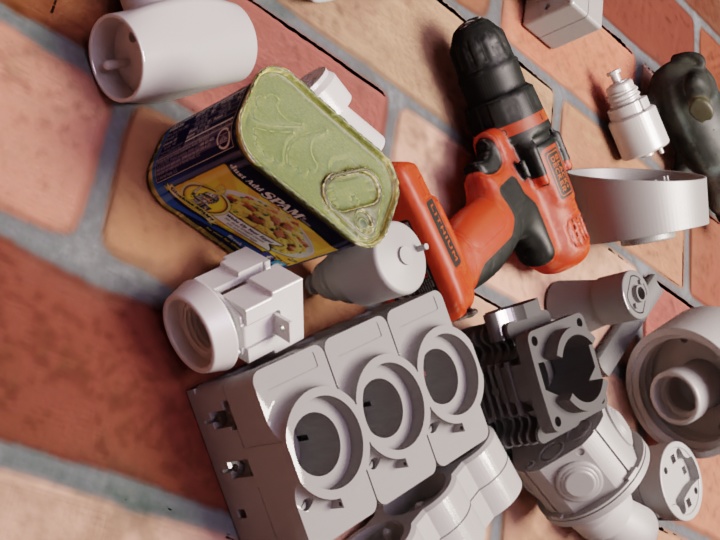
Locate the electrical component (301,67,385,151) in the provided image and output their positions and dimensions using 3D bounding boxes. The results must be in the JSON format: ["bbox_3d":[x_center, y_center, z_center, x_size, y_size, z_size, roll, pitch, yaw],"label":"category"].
[{"bbox_3d":[-0.019,-0.082,0.618,0.055,0.045,0.045,51,48,-21],"label":"electrical component"}]

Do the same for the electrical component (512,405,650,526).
[{"bbox_3d":[0.139,0.120,0.689,0.051,0.080,0.080,51,48,-14],"label":"electrical component"}]

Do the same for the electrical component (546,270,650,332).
[{"bbox_3d":[0.170,0.023,0.758,0.044,0.065,0.044,15,67,-41],"label":"electrical component"}]

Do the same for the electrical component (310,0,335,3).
[{"bbox_3d":[-0.016,-0.198,0.648,0.078,0.058,0.057,-23,91,-46],"label":"electrical component"}]

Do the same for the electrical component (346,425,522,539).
[{"bbox_3d":[0.047,0.155,0.605,0.138,0.052,0.073,-41,107,-43],"label":"electrical component"}]

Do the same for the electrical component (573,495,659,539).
[{"bbox_3d":[0.168,0.166,0.727,0.055,0.045,0.045,42,52,-28],"label":"electrical component"}]

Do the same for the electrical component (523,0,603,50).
[{"bbox_3d":[0.145,-0.220,0.820,0.077,0.047,0.065,28,59,-36],"label":"electrical component"}]

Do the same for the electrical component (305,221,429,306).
[{"bbox_3d":[0.000,0.000,0.587,0.040,0.078,0.040,16,66,-41],"label":"electrical component"}]

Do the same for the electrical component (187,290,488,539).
[{"bbox_3d":[-0.003,0.076,0.573,0.150,0.062,0.089,-22,93,-46],"label":"electrical component"}]

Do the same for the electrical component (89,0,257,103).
[{"bbox_3d":[-0.101,-0.130,0.552,0.077,0.043,0.079,-22,93,-46],"label":"electrical component"}]

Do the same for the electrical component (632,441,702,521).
[{"bbox_3d":[0.210,0.153,0.771,0.055,0.047,0.055,15,67,-41],"label":"electrical component"}]

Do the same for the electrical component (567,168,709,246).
[{"bbox_3d":[0.207,-0.052,0.798,0.099,0.099,0.064,-12,93,-46],"label":"electrical component"}]

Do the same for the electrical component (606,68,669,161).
[{"bbox_3d":[0.220,-0.125,0.870,0.040,0.040,0.078,-33,101,-45],"label":"electrical component"}]

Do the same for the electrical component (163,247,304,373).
[{"bbox_3d":[-0.064,0.021,0.536,0.055,0.066,0.048,-27,131,-37],"label":"electrical component"}]

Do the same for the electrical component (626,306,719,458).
[{"bbox_3d":[0.247,0.085,0.788,0.060,0.108,0.108,-16,89,-40],"label":"electrical component"}]
